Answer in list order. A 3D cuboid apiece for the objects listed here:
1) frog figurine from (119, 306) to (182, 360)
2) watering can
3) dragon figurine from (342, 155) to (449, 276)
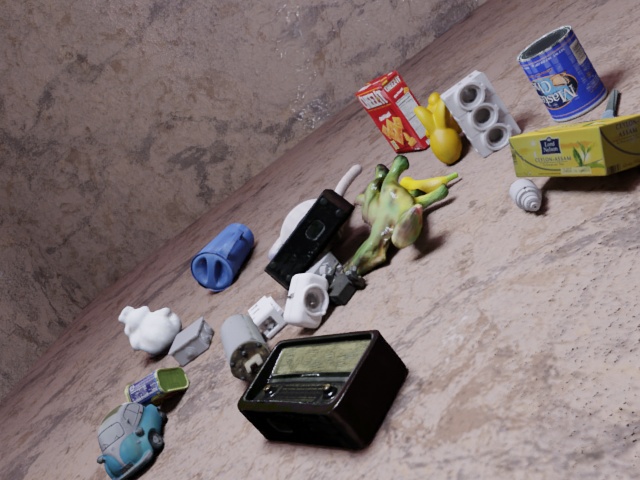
[{"bbox_3d":[-0.461,0.234,1.400,0.138,0.158,0.123,-43,17,-13],"label":"frog figurine"},{"bbox_3d":[0.004,-0.065,1.289,0.349,0.103,0.226,-45,18,-4],"label":"watering can"},{"bbox_3d":[0.110,-0.033,1.039,0.246,0.121,0.407,-54,11,-18],"label":"dragon figurine"}]
